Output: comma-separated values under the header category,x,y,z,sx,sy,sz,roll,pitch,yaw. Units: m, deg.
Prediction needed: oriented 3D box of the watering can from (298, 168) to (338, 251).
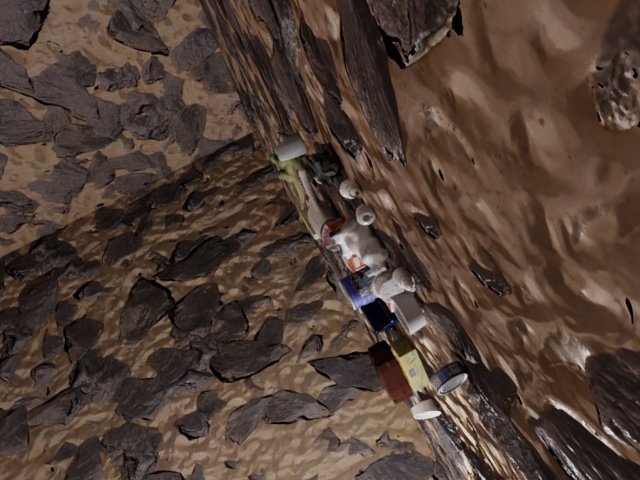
category,x,y,z,sx,sy,sz,roll,pitch,yaw
watering can,0.006,-0.098,1.950,0.229,0.104,0.340,56,174,45

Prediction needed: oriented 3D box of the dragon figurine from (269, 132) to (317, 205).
category,x,y,z,sx,sy,sz,roll,pitch,yaw
dragon figurine,-0.087,-0.272,2.078,0.246,0.123,0.402,42,162,54

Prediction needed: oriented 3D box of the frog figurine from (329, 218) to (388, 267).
category,x,y,z,sx,sy,sz,roll,pitch,yaw
frog figurine,0.126,0.006,1.428,0.160,0.125,0.135,8,125,39
